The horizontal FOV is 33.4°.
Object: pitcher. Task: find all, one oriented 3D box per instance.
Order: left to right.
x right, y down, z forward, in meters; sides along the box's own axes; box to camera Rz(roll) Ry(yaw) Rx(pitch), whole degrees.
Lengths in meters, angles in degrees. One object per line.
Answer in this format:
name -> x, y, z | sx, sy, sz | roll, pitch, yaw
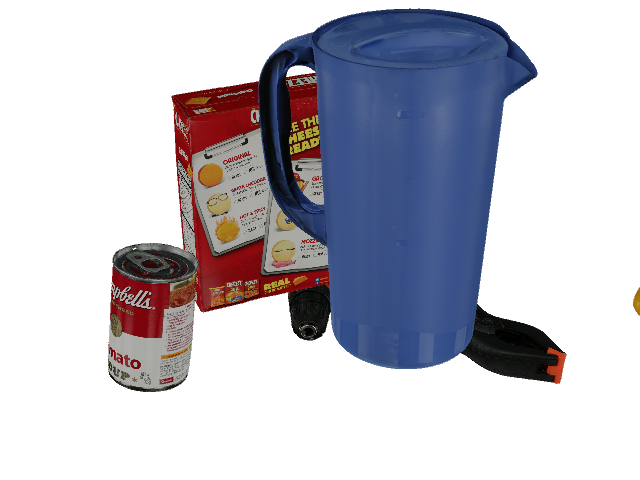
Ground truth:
pitcher -> 0.051, -0.036, 0.760 | 0.144, 0.243, 0.149 | -17, 32, -28

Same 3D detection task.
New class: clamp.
clamp -> 0.155, 0.086, 1.007 | 0.172, 0.039, 0.120 | 20, 32, 25

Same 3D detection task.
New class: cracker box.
cracker box -> -0.056, -0.049, 1.059 | 0.164, 0.214, 0.072 | -12, 32, -19

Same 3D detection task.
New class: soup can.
soup can -> -0.136, 0.062, 0.861 | 0.068, 0.102, 0.068 | 7, 23, -3

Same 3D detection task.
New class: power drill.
power drill -> 0.056, 0.055, 1.240 | 0.187, 0.057, 0.184 | -1, 28, 2

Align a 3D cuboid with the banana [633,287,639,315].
banana -> 0.298, 0.018, 0.699 | 0.198, 0.037, 0.069 | -3, 33, 0
